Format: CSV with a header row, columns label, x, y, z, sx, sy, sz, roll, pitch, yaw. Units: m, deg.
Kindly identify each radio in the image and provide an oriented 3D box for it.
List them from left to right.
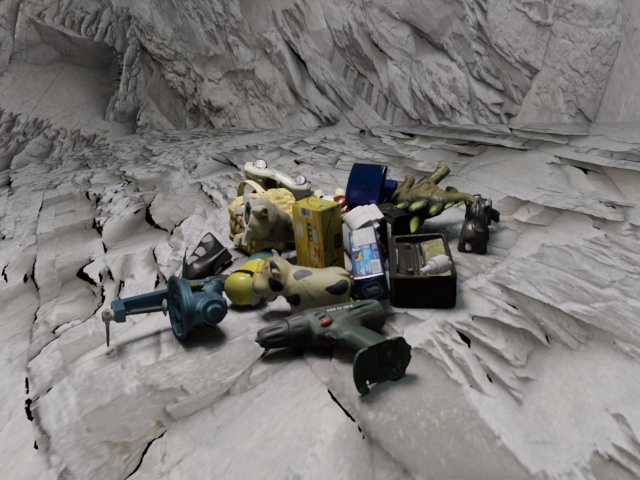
label,x,y,z,sx,sy,sz,roll,pitch,yaw
radio,0.210,0.059,1.131,0.131,0.073,0.230,-1,21,7

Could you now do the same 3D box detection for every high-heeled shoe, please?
label,x,y,z,sx,sy,sz,roll,pitch,yaw
high-heeled shoe,-0.287,0.058,1.287,0.145,0.086,0.249,-42,13,-12

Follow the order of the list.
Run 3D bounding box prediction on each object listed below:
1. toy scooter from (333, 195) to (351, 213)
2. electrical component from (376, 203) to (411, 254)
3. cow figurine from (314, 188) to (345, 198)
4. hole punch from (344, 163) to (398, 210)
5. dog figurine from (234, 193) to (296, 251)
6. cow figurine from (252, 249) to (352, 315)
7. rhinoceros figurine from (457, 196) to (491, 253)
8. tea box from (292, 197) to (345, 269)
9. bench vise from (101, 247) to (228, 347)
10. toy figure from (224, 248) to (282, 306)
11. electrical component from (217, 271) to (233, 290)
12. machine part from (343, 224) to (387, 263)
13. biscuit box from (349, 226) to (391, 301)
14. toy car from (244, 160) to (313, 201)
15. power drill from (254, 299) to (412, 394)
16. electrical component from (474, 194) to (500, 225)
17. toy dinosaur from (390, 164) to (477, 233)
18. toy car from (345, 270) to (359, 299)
label,x,y,z,sx,sy,sz,roll,pitch,yaw
toy scooter,0.096,-0.091,1.506,0.135,0.075,0.184,-43,34,-5
electrical component,0.168,-0.026,1.310,0.058,0.114,0.134,-10,23,-20
cow figurine,0.003,-0.106,1.630,0.167,0.068,0.098,-5,26,0
hole punch,0.128,-0.138,1.411,0.142,0.092,0.116,12,62,35
dog figurine,-0.088,-0.037,1.232,0.190,0.121,0.172,5,-3,-22
cow figurine,-0.035,0.086,1.038,0.195,0.127,0.085,-1,18,3
rhinoceros figurine,0.381,-0.045,1.324,0.073,0.111,0.190,1,29,21
tea box,-0.002,-0.004,1.207,0.068,0.169,0.098,-24,30,-38
bench vise,-0.289,0.117,1.016,0.240,0.128,0.224,-7,22,-30
toy figure,-0.138,0.078,1.149,0.089,0.082,0.180,-11,23,18
electrical component,-0.207,0.095,1.195,0.063,0.021,0.094,7,22,26
machine part,0.098,0.011,1.278,0.079,0.079,0.243,-8,20,-9
biscuit box,0.097,0.046,1.077,0.059,0.062,0.203,-14,27,7
toy car,-0.115,-0.158,1.469,0.202,0.073,0.056,22,60,8
power drill,0.032,0.170,0.885,0.232,0.085,0.207,-12,14,-27
electrical component,0.435,-0.074,1.444,0.048,0.074,0.119,-6,23,-7
toy dinosaur,0.273,-0.101,1.412,0.198,0.105,0.472,-43,14,-22
toy car,0.016,0.087,1.133,0.202,0.053,0.089,-3,18,7
